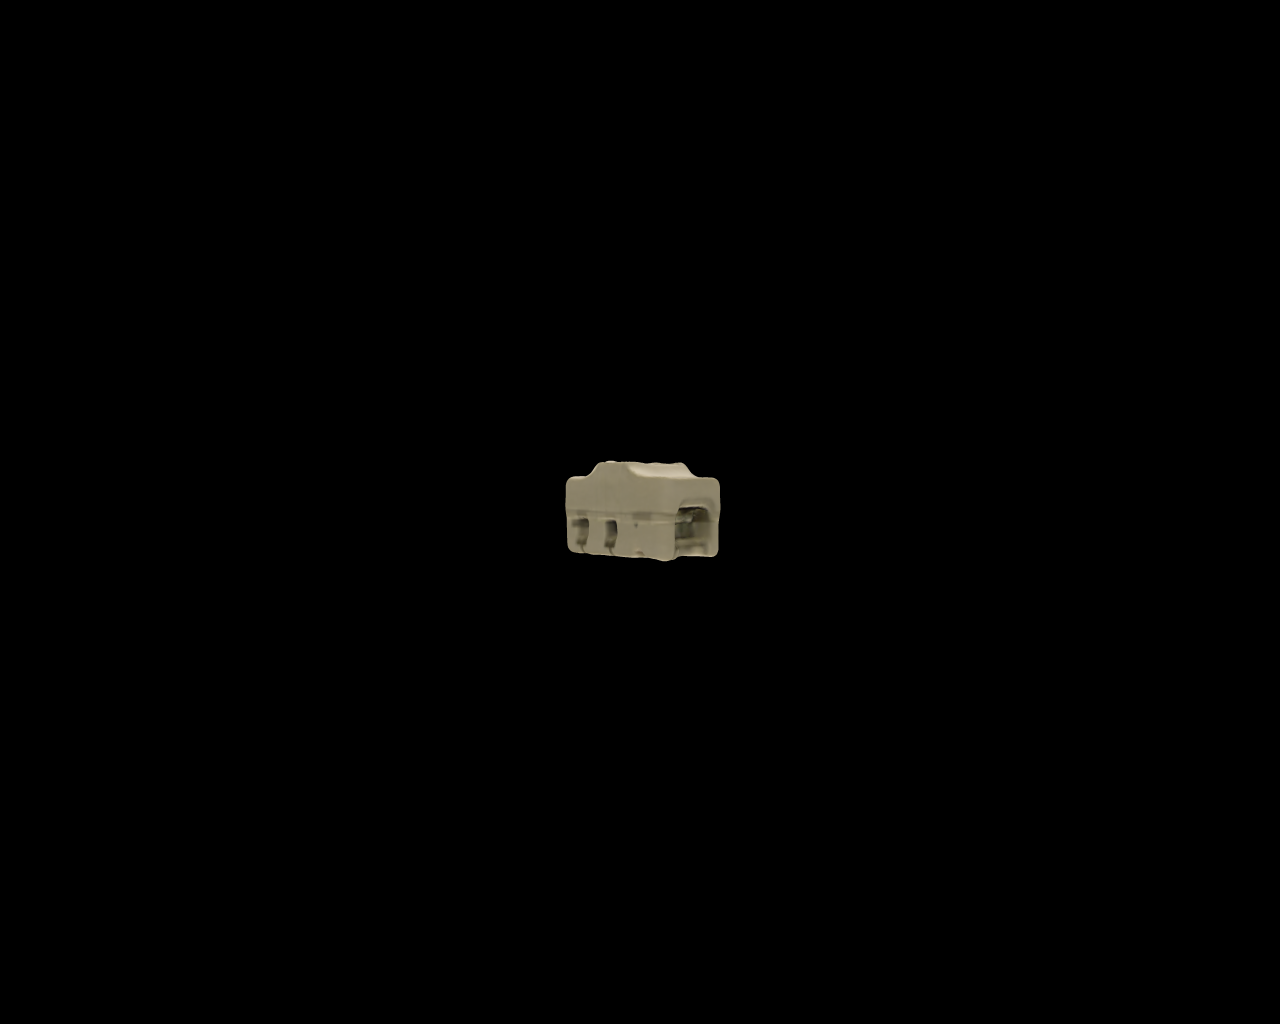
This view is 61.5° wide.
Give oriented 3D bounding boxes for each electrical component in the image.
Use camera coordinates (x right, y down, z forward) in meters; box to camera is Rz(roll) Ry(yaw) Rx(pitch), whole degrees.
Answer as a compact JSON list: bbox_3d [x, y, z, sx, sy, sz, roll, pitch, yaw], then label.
[{"bbox_3d":[0.001,-0.003,0.650,0.050,0.055,0.089,-2,3,-43],"label":"electrical component"}]
